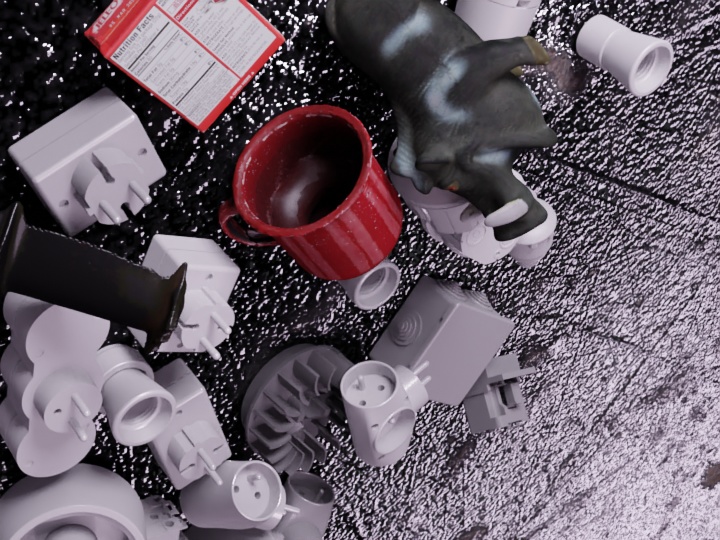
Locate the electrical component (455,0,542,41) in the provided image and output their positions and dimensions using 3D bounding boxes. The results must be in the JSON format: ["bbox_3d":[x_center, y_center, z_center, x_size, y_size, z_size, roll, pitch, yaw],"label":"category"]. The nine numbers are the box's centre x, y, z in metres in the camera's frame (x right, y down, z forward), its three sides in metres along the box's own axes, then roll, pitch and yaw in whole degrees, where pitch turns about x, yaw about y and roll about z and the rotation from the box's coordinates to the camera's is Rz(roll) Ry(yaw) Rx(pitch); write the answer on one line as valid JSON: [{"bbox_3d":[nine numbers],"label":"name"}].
[{"bbox_3d":[0.091,-0.178,0.702,0.055,0.055,0.047,-12,133,-35],"label":"electrical component"}]

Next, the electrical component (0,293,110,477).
[{"bbox_3d":[-0.181,0.073,0.653,0.052,0.074,0.138,-11,129,-36],"label":"electrical component"}]

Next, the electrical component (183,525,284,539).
[{"bbox_3d":[-0.103,0.238,0.847,0.100,0.100,0.048,-38,128,-11],"label":"electrical component"}]

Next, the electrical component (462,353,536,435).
[{"bbox_3d":[0.116,0.111,0.954,0.042,0.063,0.081,-6,169,-38],"label":"electrical component"}]

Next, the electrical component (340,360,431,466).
[{"bbox_3d":[0.025,0.099,0.817,0.079,0.044,0.077,-37,142,-23],"label":"electrical component"}]

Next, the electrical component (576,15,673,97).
[{"bbox_3d":[0.193,-0.162,0.798,0.044,0.065,0.044,-24,136,-26],"label":"electrical component"}]

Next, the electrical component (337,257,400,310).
[{"bbox_3d":[0.000,0.000,0.777,0.040,0.046,0.040,-25,137,-25],"label":"electrical component"}]

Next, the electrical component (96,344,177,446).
[{"bbox_3d":[-0.152,0.080,0.700,0.045,0.055,0.045,-24,136,-26],"label":"electrical component"}]

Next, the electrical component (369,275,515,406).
[{"bbox_3d":[0.066,0.058,0.885,0.100,0.048,0.099,20,108,-49],"label":"electrical component"}]

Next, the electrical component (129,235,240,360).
[{"bbox_3d":[-0.105,0.026,0.679,0.047,0.077,0.065,4,119,-44],"label":"electrical component"}]

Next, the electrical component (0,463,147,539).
[{"bbox_3d":[-0.194,0.192,0.723,0.108,0.060,0.108,-7,112,-18],"label":"electrical component"}]

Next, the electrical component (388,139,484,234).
[{"bbox_3d":[0.064,-0.069,0.750,0.080,0.080,0.051,-42,147,-6],"label":"electrical component"}]

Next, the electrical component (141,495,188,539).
[{"bbox_3d":[-0.164,0.207,0.809,0.081,0.042,0.063,-12,126,-36],"label":"electrical component"}]

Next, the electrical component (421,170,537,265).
[{"bbox_3d":[0.090,-0.048,0.814,0.080,0.051,0.080,-24,136,-26],"label":"electrical component"}]

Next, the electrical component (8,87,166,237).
[{"bbox_3d":[-0.140,-0.050,0.584,0.066,0.077,0.047,-36,140,-14],"label":"electrical component"}]

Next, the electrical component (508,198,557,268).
[{"bbox_3d":[0.137,-0.026,0.882,0.048,0.048,0.062,-35,147,-14],"label":"electrical component"}]

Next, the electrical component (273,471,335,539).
[{"bbox_3d":[-0.051,0.222,0.895,0.043,0.079,0.077,16,112,-26],"label":"electrical component"}]

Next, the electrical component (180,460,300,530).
[{"bbox_3d":[-0.083,0.174,0.812,0.079,0.077,0.043,24,62,-32],"label":"electrical component"}]

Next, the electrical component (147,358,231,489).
[{"bbox_3d":[-0.118,0.119,0.749,0.047,0.076,0.083,-32,139,-18],"label":"electrical component"}]
